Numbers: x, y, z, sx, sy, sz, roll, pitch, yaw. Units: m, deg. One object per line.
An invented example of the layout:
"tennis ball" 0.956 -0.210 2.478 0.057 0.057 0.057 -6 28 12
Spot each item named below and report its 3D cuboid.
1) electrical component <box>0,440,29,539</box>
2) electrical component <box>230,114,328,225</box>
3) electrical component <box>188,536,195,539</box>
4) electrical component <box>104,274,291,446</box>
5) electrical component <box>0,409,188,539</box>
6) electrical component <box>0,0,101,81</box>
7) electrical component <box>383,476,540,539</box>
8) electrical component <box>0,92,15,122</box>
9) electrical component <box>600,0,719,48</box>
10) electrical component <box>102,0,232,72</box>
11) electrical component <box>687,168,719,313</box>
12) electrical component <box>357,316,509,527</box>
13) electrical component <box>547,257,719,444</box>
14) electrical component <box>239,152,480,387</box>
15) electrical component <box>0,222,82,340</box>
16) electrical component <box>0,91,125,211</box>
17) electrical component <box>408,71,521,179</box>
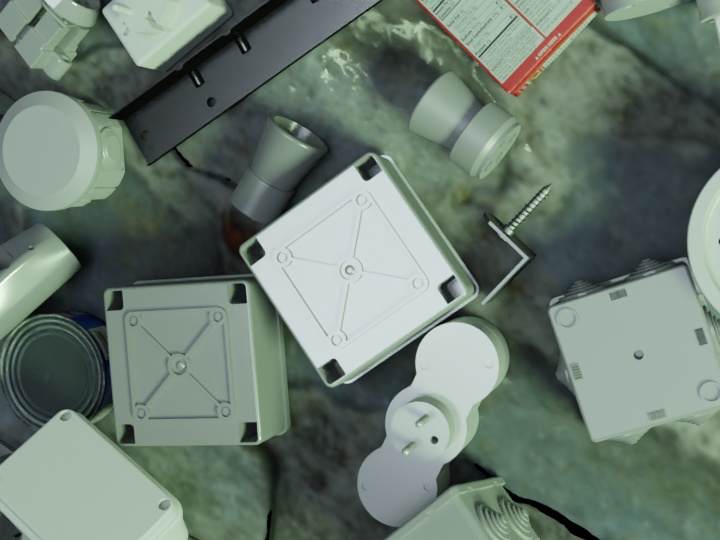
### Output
"electrical component" -0.294 0.178 0.783 0.186 0.060 0.105 29 102 14
"electrical component" -0.056 -0.062 0.700 0.044 0.044 0.065 36 108 12
"electrical component" -0.147 0.224 0.744 0.100 0.048 0.099 24 101 15
"electrical component" -0.108 0.060 0.716 0.109 0.056 0.108 -4 92 18
"electrical component" -0.176 0.154 0.698 0.113 0.057 0.078 36 64 21
"electrical component" -0.212 -0.174 0.741 0.055 0.048 0.066 -42 81 24
"electrical component" 0.053 0.172 0.650 0.100 0.100 0.048 -42 68 16
"electrical component" -0.300 -0.102 0.773 0.076 0.047 0.083 34 103 13
"electrical component" 0.206 -0.161 0.602 0.138 0.052 0.073 -13 90 18
"electrical component" -0.134 -0.170 0.699 0.066 0.077 0.047 -36 83 17
"electrical component" 0.238 -0.017 0.596 0.108 0.060 0.108 1 94 18
"electrical component" 0.041 0.096 0.661 0.052 0.074 0.138 28 101 14
"electrical component" 0.164 0.047 0.630 0.100 0.048 0.099 -19 87 16
"electrical component" 0.000 0.000 0.673 0.109 0.056 0.108 -35 82 11
"electrical component" -0.247 0.004 0.757 0.077 0.043 0.079 -45 36 -17
"electrical component" -0.205 -0.081 0.741 0.080 0.051 0.080 1 94 18
"electrical component" 0.064 -0.088 0.657 0.055 0.045 0.045 39 104 12
